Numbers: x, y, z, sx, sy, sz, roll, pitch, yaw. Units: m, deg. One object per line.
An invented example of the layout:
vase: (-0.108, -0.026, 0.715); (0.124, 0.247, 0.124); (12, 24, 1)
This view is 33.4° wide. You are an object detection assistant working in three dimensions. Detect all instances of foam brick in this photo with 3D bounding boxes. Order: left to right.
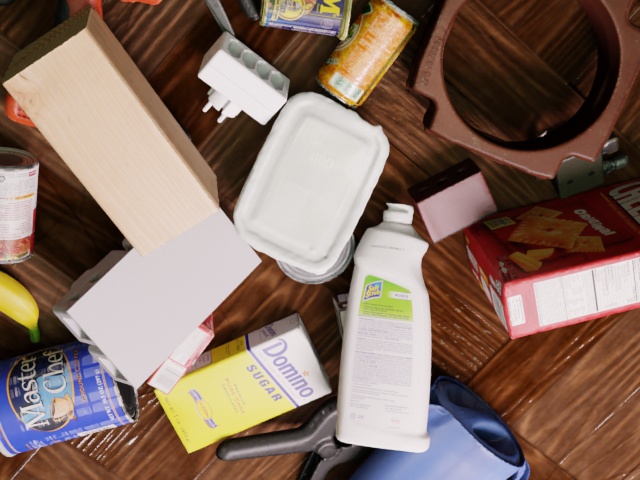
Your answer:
foam brick: (0.139, -0.042, 1.126); (0.078, 0.053, 0.051); (-27, 112, 3)

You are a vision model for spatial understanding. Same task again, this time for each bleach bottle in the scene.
bleach bottle: (0.077, 0.088, 1.116); (0.102, 0.068, 0.251); (7, 89, 4)

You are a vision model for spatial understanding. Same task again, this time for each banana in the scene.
banana: (-0.376, 0.049, 1.114); (0.197, 0.037, 0.070); (25, 106, -15)

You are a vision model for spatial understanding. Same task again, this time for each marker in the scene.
marker: (-0.090, -0.267, 1.031); (0.020, 0.020, 0.121); (-27, 112, 5)

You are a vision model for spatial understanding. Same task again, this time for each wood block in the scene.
wood block: (-0.188, -0.099, 0.988); (0.091, 0.090, 0.206); (-31, 116, 8)

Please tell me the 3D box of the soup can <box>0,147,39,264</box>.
soup can: (-0.319, -0.036, 1.071); (0.068, 0.068, 0.102); (6, 110, -9)

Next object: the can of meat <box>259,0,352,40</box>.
can of meat: (-0.011, -0.248, 1.019); (0.084, 0.057, 0.102); (7, 94, -5)

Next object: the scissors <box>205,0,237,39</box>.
scissors: (-0.143, -0.270, 1.023); (0.096, 0.016, 0.202); (-2, 125, 14)

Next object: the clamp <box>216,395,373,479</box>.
clamp: (0.004, 0.240, 1.225); (0.210, 0.036, 0.164); (-28, 128, -1)

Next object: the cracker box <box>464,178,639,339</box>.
cracker box: (0.272, 0.011, 1.101); (0.213, 0.164, 0.072); (-14, 115, 0)

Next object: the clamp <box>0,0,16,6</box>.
clamp: (-0.255, -0.293, 0.971); (0.171, 0.039, 0.120); (-29, 81, 5)

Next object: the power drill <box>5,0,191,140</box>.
power drill: (-0.198, -0.176, 1.030); (0.184, 0.057, 0.188); (14, 112, -11)

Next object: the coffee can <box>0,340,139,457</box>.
coffee can: (-0.275, 0.162, 1.134); (0.140, 0.103, 0.103); (-15, 112, 0)

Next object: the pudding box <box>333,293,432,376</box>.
pudding box: (0.070, 0.108, 1.185); (0.090, 0.039, 0.113); (-13, 114, -2)

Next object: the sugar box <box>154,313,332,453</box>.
sugar box: (-0.085, 0.159, 1.184); (0.176, 0.048, 0.093); (-23, 112, 5)

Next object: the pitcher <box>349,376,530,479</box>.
pitcher: (0.113, 0.287, 1.216); (0.149, 0.144, 0.243); (46, 107, 16)

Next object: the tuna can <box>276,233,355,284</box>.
tuna can: (-0.007, 0.001, 1.137); (0.086, 0.034, 0.086); (-2, 112, -6)

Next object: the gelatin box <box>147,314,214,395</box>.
gelatin box: (-0.149, 0.111, 1.144); (0.030, 0.073, 0.089); (34, 103, -18)
